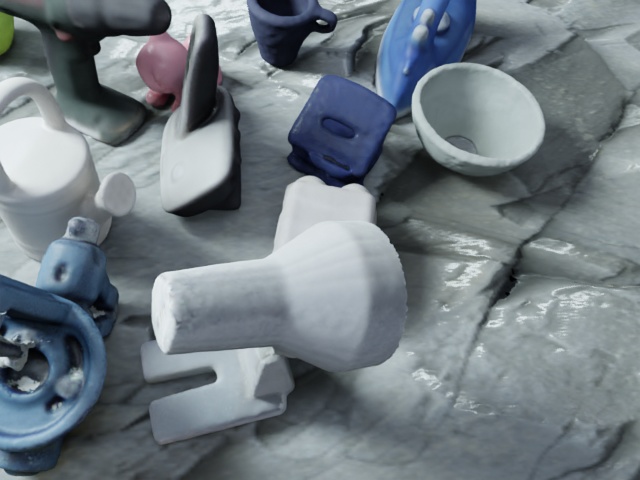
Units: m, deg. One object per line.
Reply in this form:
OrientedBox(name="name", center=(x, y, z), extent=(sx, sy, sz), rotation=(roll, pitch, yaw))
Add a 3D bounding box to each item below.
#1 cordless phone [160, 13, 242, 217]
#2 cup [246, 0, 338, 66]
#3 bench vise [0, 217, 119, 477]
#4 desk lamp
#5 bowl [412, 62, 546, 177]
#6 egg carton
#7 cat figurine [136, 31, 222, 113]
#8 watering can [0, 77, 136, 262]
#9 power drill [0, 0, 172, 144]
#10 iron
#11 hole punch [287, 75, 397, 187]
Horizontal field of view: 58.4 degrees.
OrientedBox(name="cordless phone", center=(-0.127, -0.124, 0.596), extent=(0.094, 0.185, 0.147), rotation=(-4, 60, -11))
OrientedBox(name="cup", center=(-0.038, -0.276, 0.754), extent=(0.117, 0.095, 0.092), rotation=(14, 58, 0))
OrientedBox(name="bench vise", center=(-0.234, 0.060, 0.448), extent=(0.121, 0.220, 0.207), rotation=(-7, 60, -12))
OrientedBox(name="desk lamp", center=(-0.050, 0.078, 0.469), extent=(0.203, 0.213, 0.118), rotation=(-12, 61, -15))
OrientedBox(name="bowl", center=(0.188, -0.139, 0.719), extent=(0.167, 0.075, 0.167), rotation=(4, 59, -6))
OrientedBox(name="egg carton", center=(0.006, 0.002, 0.608), extent=(0.107, 0.069, 0.150), rotation=(10, 58, -3))
OrientedBox(name="cat figurine", center=(-0.172, -0.213, 0.682), extent=(0.067, 0.118, 0.128), rotation=(25, 59, 7))
OrientedBox(name="watering can", center=(-0.256, -0.066, 0.536), extent=(0.173, 0.194, 0.101), rotation=(4, 59, -6))
OrientedBox(name="power drill", center=(-0.250, -0.205, 0.612), extent=(0.229, 0.208, 0.076), rotation=(24, 59, 6))
OrientedBox(name="iron", center=(0.147, -0.289, 0.763), extent=(0.118, 0.141, 0.258), rotation=(22, 58, 5))
OrientedBox(name="hole punch", center=(0.025, -0.123, 0.674), extent=(0.108, 0.091, 0.101), rotation=(27, 59, 8))
